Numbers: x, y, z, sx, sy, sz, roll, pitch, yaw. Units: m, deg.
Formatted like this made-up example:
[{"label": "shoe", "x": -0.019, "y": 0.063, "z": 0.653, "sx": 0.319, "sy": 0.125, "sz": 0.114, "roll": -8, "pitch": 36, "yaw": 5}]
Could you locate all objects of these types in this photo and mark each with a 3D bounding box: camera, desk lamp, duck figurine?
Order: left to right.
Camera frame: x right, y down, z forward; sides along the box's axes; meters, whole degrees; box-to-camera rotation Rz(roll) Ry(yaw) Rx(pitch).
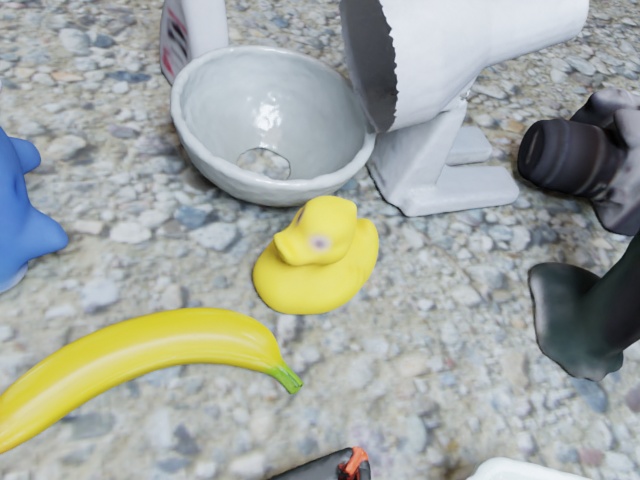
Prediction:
[{"label": "duck figurine", "x": 0.004, "y": 0.002, "z": 0.424, "sx": 0.105, "sy": 0.086, "sz": 0.077, "roll": -22, "pitch": 63, "yaw": -29}, {"label": "desk lamp", "x": 0.102, "y": -0.124, "z": 0.465, "sx": 0.204, "sy": 0.213, "sz": 0.117, "roll": -8, "pitch": 57, "yaw": -21}, {"label": "camera", "x": 0.273, "y": -0.094, "z": 0.564, "sx": 0.137, "sy": 0.101, "sz": 0.143, "roll": 11, "pitch": 52, "yaw": -8}]

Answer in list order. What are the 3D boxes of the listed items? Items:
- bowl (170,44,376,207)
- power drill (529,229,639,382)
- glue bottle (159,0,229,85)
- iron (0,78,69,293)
[{"label": "bowl", "x": -0.041, "y": -0.085, "z": 0.482, "sx": 0.167, "sy": 0.074, "sz": 0.167, "roll": 8, "pitch": 52, "yaw": -10}, {"label": "power drill", "x": 0.239, "y": 0.003, "z": 0.414, "sx": 0.075, "sy": 0.208, "sz": 0.229, "roll": 12, "pitch": 52, "yaw": -7}, {"label": "glue bottle", "x": -0.105, "y": -0.197, "z": 0.484, "sx": 0.037, "sy": 0.173, "sz": 0.078, "roll": -30, "pitch": 67, "yaw": -32}, {"label": "iron", "x": -0.290, "y": -0.021, "z": 0.318, "sx": 0.259, "sy": 0.141, "sz": 0.118, "roll": -17, "pitch": 61, "yaw": -27}]
